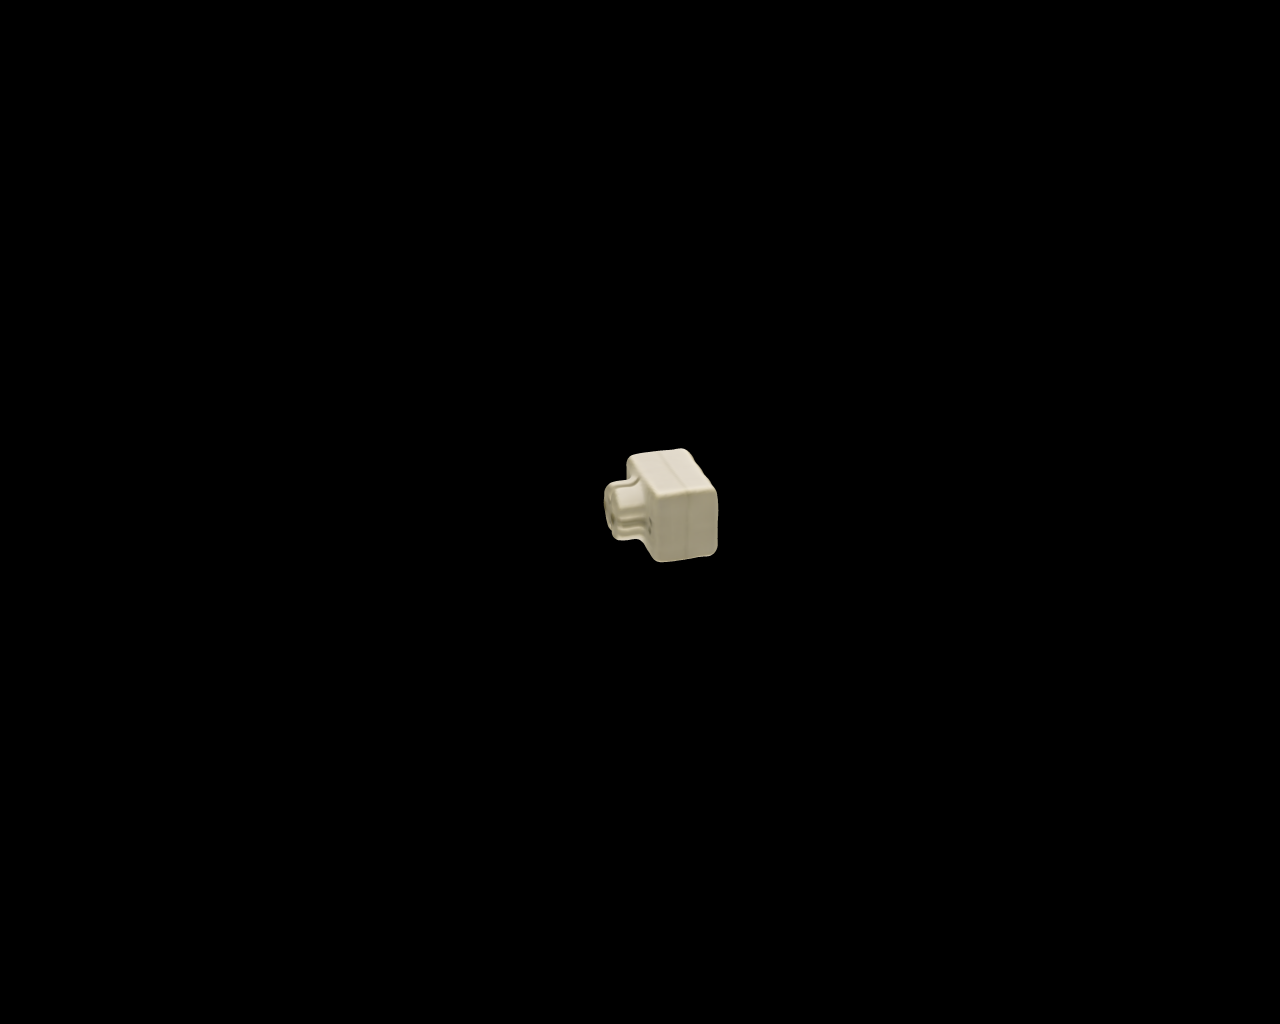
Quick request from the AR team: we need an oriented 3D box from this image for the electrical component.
[{"bbox_3d":[0.001,-0.003,0.650,0.077,0.047,0.066,-7,27,-14],"label":"electrical component"}]
